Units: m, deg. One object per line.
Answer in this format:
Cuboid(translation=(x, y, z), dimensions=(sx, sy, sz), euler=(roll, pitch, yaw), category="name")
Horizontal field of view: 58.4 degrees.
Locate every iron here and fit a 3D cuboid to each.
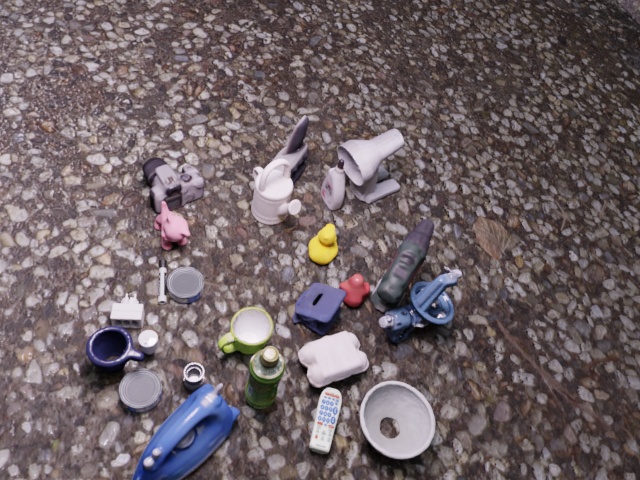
Cuboid(translation=(-0.273, 0.386, 1.109), dimensions=(0.118, 0.141, 0.259), euler=(37, 56, 14), category="iron")

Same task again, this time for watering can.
Cuboid(translation=(-0.114, -0.131, 1.480), dimensions=(0.172, 0.194, 0.101), euler=(30, 54, 9), category="watering can")

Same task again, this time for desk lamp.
Cuboid(translation=(0.141, -0.206, 1.579), dimensions=(0.204, 0.213, 0.117), euler=(-25, 63, -27), category="desk lamp")

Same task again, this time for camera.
Cuboid(translation=(-0.393, -0.163, 1.498), dimensions=(0.143, 0.101, 0.136), euler=(-25, 64, -27), category="camera")

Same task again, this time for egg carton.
Cuboid(translation=(0.030, 0.271, 1.304), dimensions=(0.150, 0.069, 0.107), euler=(-15, 60, -22), category="egg carton")

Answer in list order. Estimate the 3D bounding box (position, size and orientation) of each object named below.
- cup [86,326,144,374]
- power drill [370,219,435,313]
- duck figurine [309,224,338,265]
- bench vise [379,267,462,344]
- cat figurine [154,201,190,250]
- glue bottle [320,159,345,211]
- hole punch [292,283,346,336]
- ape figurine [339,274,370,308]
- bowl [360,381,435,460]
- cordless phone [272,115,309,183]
Cuboid(translation=(-0.424, 0.244, 1.205), dimensions=(0.118, 0.095, 0.092), euler=(16, 53, -1), category="cup")
Cuboid(translation=(0.196, 0.079, 1.392), dimensions=(0.075, 0.208, 0.230), euler=(28, 54, 8), category="power drill")
Cuboid(translation=(0.014, 0.005, 1.479), dimensions=(0.077, 0.086, 0.104), euler=(20, 53, 2), category="duck figurine")
Cuboid(translation=(0.246, 0.159, 1.339), dimensions=(0.208, 0.220, 0.121), euler=(-36, 69, -31), category="bench vise")
Cuboid(translation=(-0.363, -0.038, 1.405), dimensions=(0.067, 0.118, 0.127), euler=(-18, 61, -23), category="cat figurine")
Cuboid(translation=(0.042, -0.159, 1.548), dimensions=(0.037, 0.173, 0.078), euler=(-20, 62, -24), category="glue bottle")
Cuboid(translation=(-0.003, 0.157, 1.365), dimensions=(0.101, 0.091, 0.109), euler=(30, 54, 9), category="hole punch")
Cuboid(translation=(0.087, 0.117, 1.413), dimensions=(0.078, 0.092, 0.076), euler=(18, 53, 1), category="ape figurine")
Cuboid(translation=(0.160, 0.398, 1.240), dimensions=(0.167, 0.075, 0.167), euler=(6, 54, -8), category="bowl")
Cuboid(translation=(-0.084, -0.248, 1.575), dimensions=(0.094, 0.185, 0.148), euler=(24, 53, 5), category="cordless phone")
